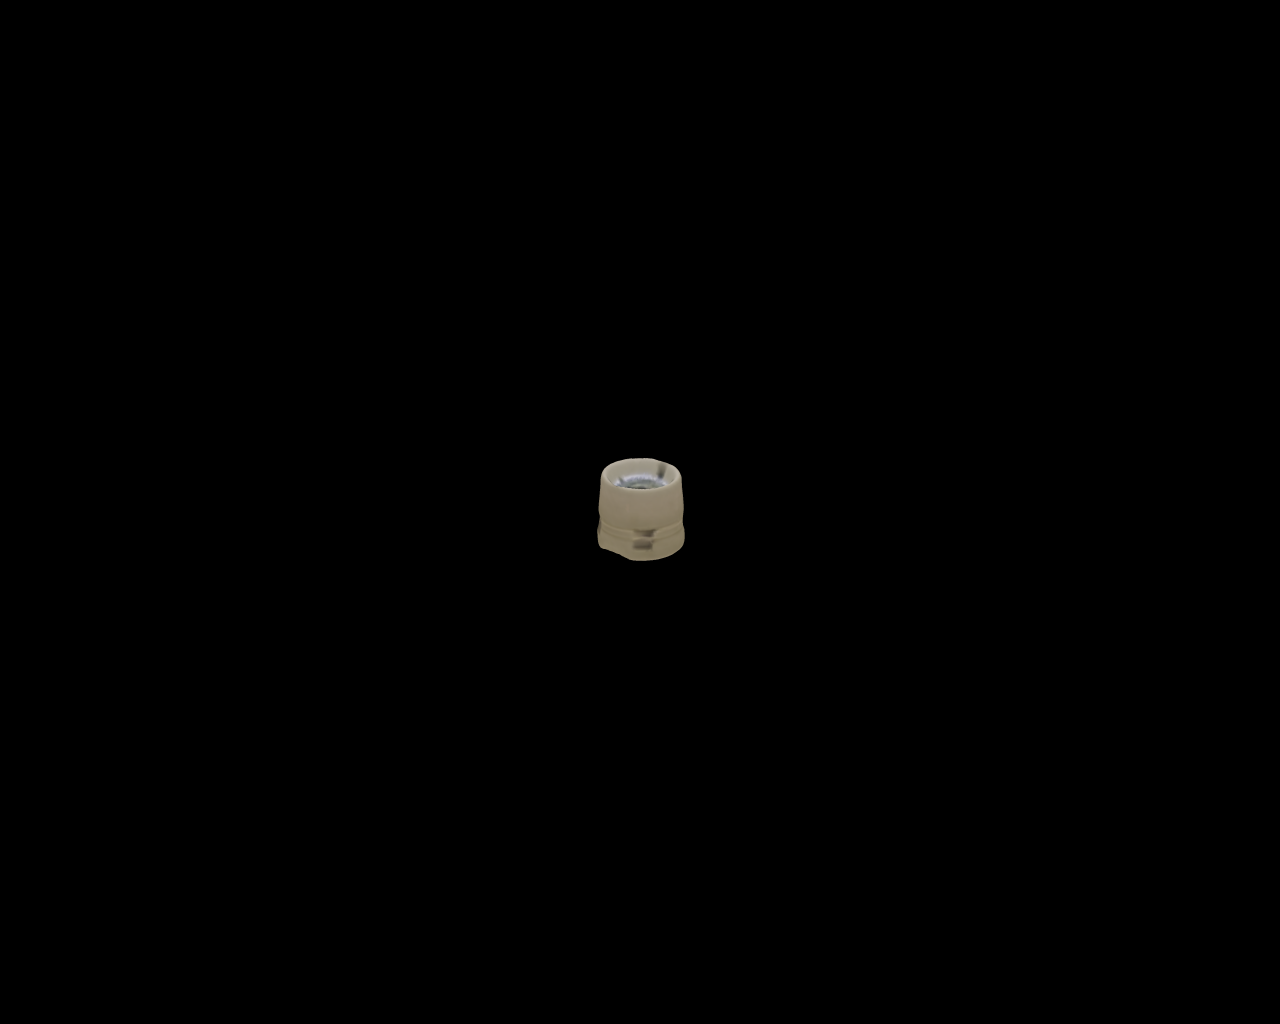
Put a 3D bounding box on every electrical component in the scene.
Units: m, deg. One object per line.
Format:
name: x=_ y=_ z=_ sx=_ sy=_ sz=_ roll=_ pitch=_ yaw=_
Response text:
electrical component: x=0.001 y=-0.003 z=0.650 sx=0.055 sy=0.047 sz=0.055 roll=0 pitch=27 yaw=0
